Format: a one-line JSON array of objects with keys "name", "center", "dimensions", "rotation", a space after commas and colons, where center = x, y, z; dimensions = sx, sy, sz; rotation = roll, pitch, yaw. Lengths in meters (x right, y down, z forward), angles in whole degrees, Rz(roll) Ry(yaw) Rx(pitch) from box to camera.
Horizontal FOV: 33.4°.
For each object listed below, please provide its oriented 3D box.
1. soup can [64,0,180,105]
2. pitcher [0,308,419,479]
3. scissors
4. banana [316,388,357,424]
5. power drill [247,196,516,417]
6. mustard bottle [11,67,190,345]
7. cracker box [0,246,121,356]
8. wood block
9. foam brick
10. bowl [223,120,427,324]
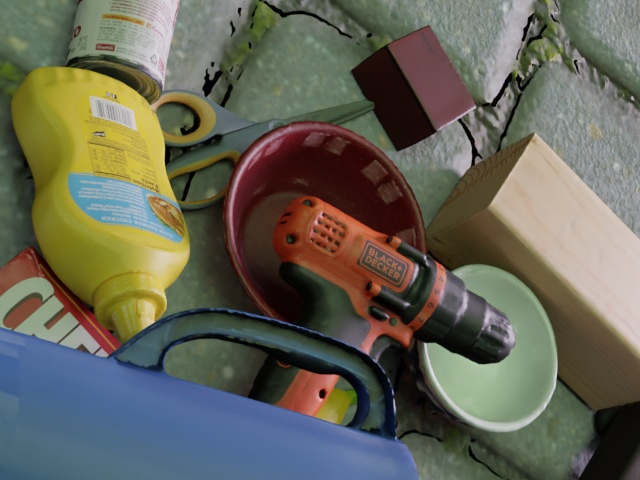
[{"name": "soup can", "center": [-0.130, -0.149, 0.721], "dimensions": [0.068, 0.069, 0.102], "rotation": [17, 68, -25]}, {"name": "pitcher", "center": [-0.078, 0.118, 0.537], "dimensions": [0.242, 0.145, 0.149], "rotation": [22, 32, -15]}, {"name": "scissors", "center": [-0.050, -0.091, 0.779], "dimensions": [0.201, 0.016, 0.096], "rotation": [-38, 95, -33]}, {"name": "banana", "center": [-0.011, 0.176, 0.703], "dimensions": [0.069, 0.037, 0.197], "rotation": [25, 63, -19]}, {"name": "power drill", "center": [0.025, 0.089, 0.679], "dimensions": [0.184, 0.057, 0.187], "rotation": [30, 71, -15]}, {"name": "mustard bottle", "center": [-0.127, -0.017, 0.642], "dimensions": [0.096, 0.058, 0.192], "rotation": [18, 39, -41]}, {"name": "cracker box", "center": [-0.191, 0.133, 0.593], "dimensions": [0.164, 0.072, 0.213], "rotation": [50, 57, -8]}, {"name": "wood block", "center": [0.193, 0.029, 0.835], "dimensions": [0.206, 0.091, 0.090], "rotation": [43, 58, -11]}, {"name": "foam brick", "center": [0.074, -0.118, 0.837], "dimensions": [0.052, 0.051, 0.078], "rotation": [-30, 91, -35]}, {"name": "bowl", "center": [-0.005, 0.001, 0.751], "dimensions": [0.161, 0.055, 0.162], "rotation": [9, 70, -27]}]
